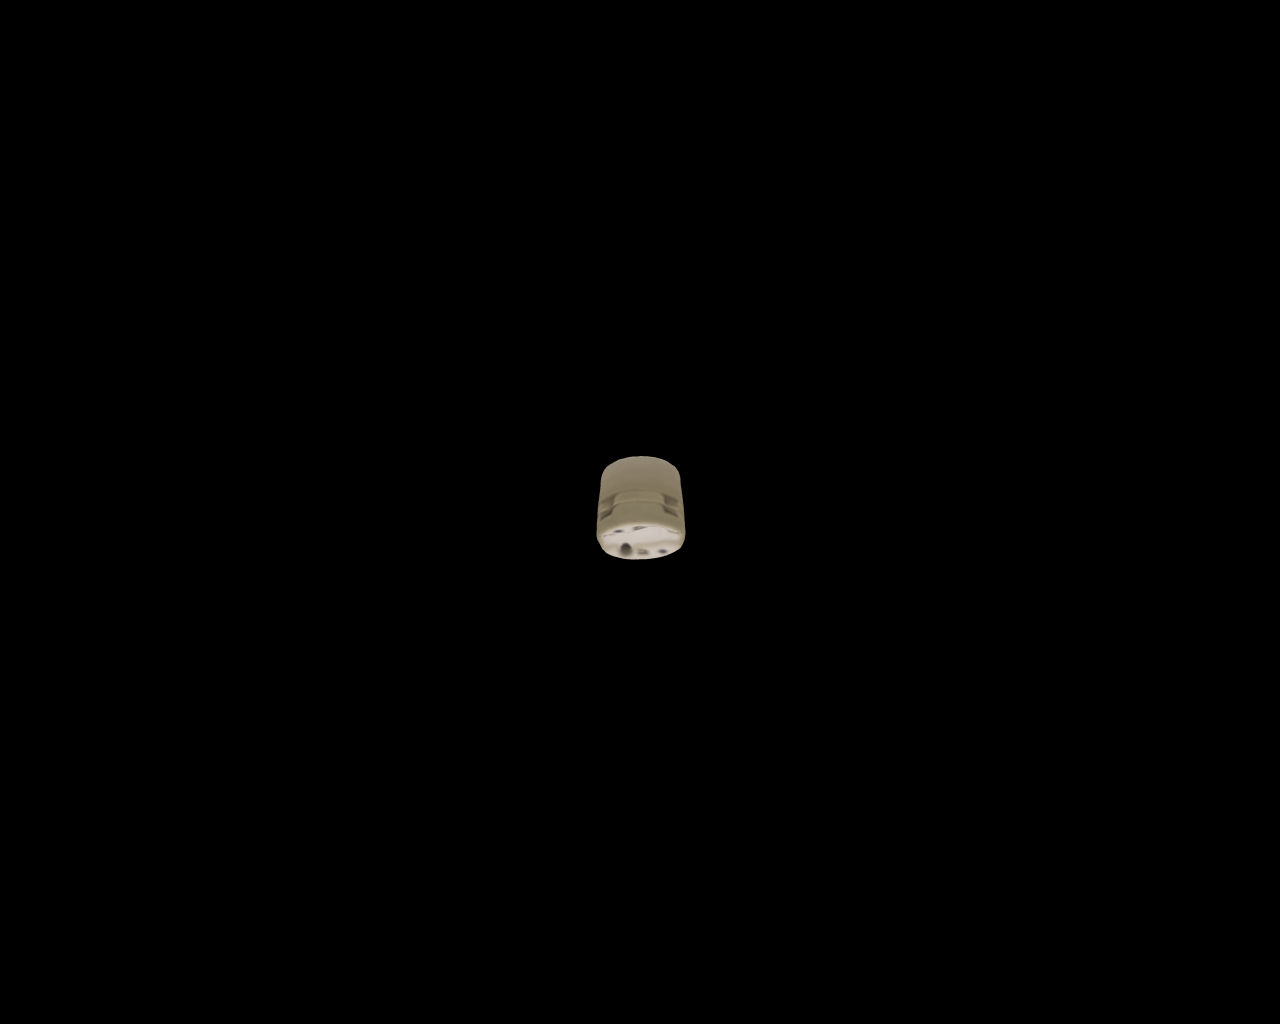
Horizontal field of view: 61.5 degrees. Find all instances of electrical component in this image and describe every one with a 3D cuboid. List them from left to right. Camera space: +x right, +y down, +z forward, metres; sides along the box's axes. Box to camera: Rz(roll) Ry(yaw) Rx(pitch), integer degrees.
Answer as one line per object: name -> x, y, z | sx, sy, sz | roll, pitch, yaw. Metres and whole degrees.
electrical component -> 0.001, -0.003, 0.650 | 0.055, 0.047, 0.055 | 0, -26, 0
